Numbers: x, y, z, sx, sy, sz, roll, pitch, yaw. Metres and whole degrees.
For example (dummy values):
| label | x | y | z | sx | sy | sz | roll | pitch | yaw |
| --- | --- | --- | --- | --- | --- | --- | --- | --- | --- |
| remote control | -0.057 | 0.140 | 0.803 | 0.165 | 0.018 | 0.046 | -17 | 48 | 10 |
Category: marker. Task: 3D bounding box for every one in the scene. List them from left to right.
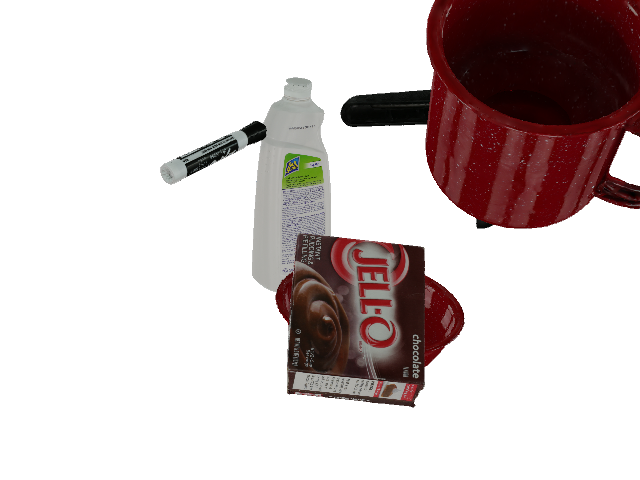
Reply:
| label | x | y | z | sx | sy | sz | roll | pitch | yaw |
| --- | --- | --- | --- | --- | --- | --- | --- | --- | --- |
| marker | -0.093 | -0.081 | 0.957 | 0.020 | 0.020 | 0.120 | 0 | 24 | 46 |

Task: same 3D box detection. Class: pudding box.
| label | x | y | z | sx | sy | sz | roll | pitch | yaw |
| --- | --- | --- | --- | --- | --- | --- | --- | --- | --- |
| pudding box | 0.024 | 0.052 | 0.720 | 0.090 | 0.113 | 0.039 | 6 | -34 | -3 |

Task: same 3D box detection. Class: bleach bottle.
| label | x | y | z | sx | sy | sz | roll | pitch | yaw |
| --- | --- | --- | --- | --- | --- | --- | --- | --- | --- |
| bleach bottle | -0.027 | -0.068 | 1.260 | 0.102 | 0.251 | 0.068 | -13 | 30 | -34 |

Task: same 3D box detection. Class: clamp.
| label | x | y | z | sx | sy | sz | roll | pitch | yaw |
| --- | --- | --- | --- | --- | --- | --- | --- | --- | --- |
| clamp | 0.144 | -0.095 | 0.838 | 0.209 | 0.036 | 0.165 | -25 | 53 | -20 |

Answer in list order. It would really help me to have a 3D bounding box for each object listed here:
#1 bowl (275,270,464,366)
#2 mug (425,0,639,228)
| label | x | y | z | sx | sy | sz | roll | pitch | yaw |
| --- | --- | --- | --- | --- | --- | --- | --- | --- | --- |
| bowl | 0.040 | 0.076 | 0.919 | 0.162 | 0.055 | 0.162 | 5 | 27 | -3 |
| mug | 0.097 | -0.052 | 0.442 | 0.117 | 0.093 | 0.081 | 31 | -26 | 17 |
